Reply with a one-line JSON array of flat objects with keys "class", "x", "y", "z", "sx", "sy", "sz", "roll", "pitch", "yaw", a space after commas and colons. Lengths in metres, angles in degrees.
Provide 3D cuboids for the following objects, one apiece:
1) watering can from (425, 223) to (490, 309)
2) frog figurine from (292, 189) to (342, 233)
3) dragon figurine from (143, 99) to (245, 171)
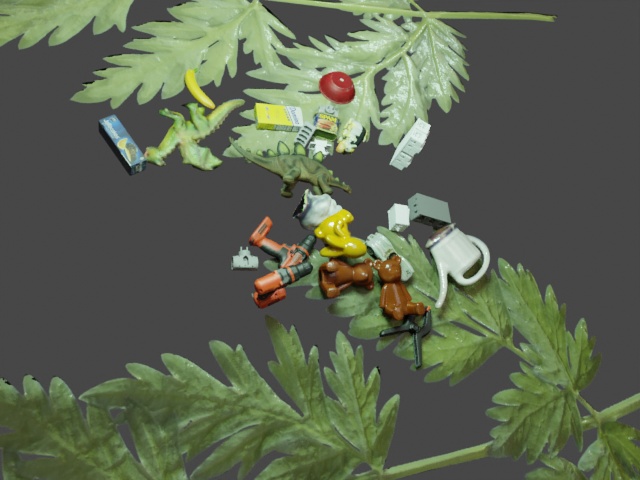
[{"class": "watering can", "x": 0.460, "y": 0.075, "z": 1.816, "sx": 0.352, "sy": 0.102, "sz": 0.226, "roll": -34, "pitch": 77, "yaw": -31}, {"class": "frog figurine", "x": 0.005, "y": -0.088, "z": 1.742, "sx": 0.159, "sy": 0.123, "sz": 0.137, "roll": 21, "pitch": 91, "yaw": -19}, {"class": "dragon figurine", "x": -0.410, "y": -0.348, "z": 1.760, "sx": 0.413, "sy": 0.121, "sz": 0.243, "roll": -18, "pitch": 87, "yaw": -25}]
